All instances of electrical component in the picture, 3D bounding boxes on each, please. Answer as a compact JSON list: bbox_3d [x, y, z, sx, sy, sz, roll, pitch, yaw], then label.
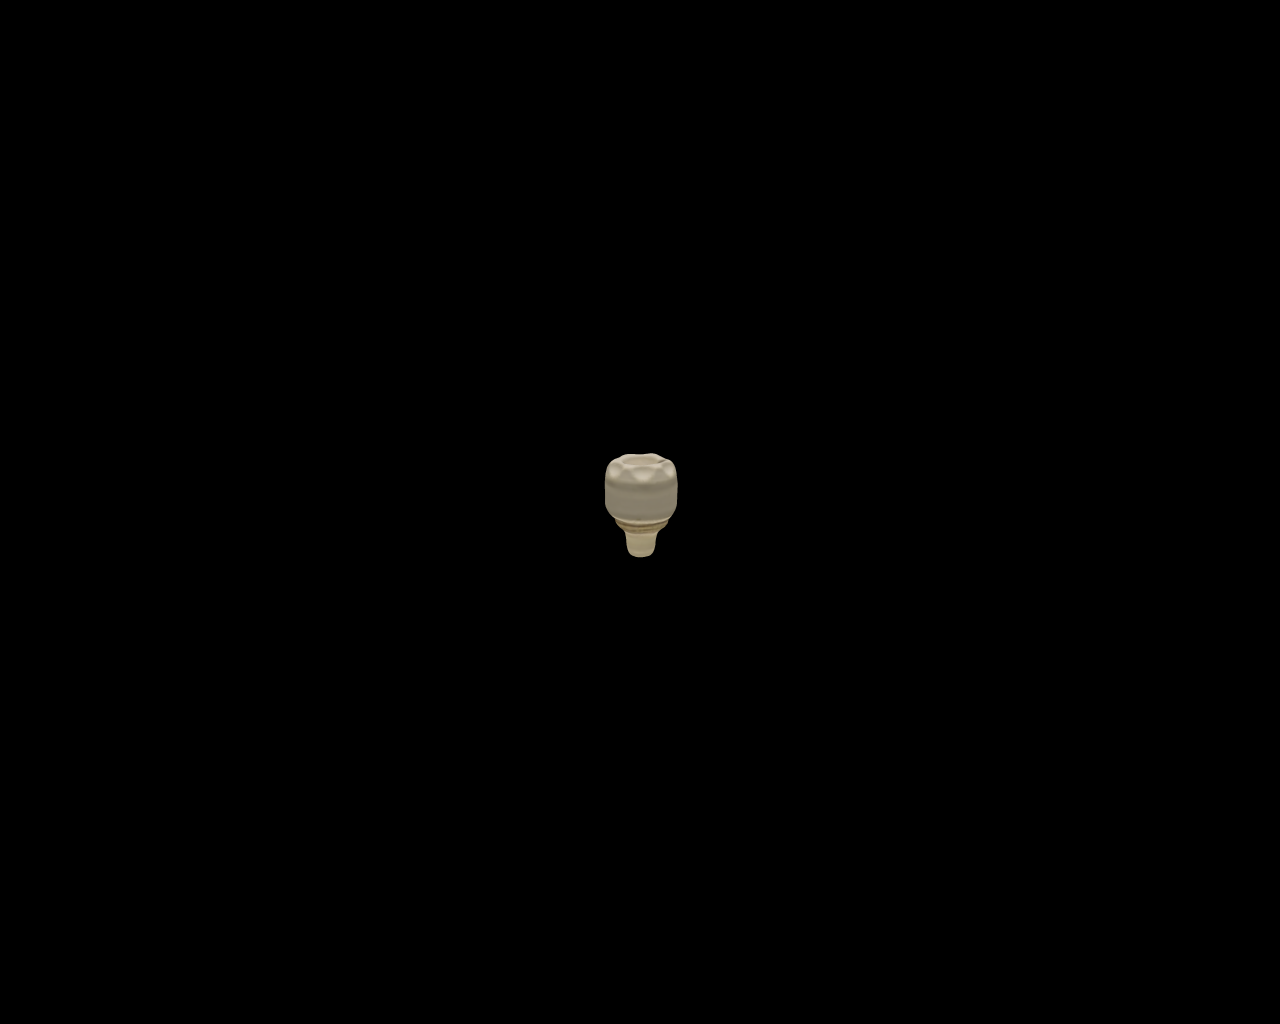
[{"bbox_3d":[0.001,-0.003,0.650,0.043,0.062,0.043,0,17,0],"label":"electrical component"}]
